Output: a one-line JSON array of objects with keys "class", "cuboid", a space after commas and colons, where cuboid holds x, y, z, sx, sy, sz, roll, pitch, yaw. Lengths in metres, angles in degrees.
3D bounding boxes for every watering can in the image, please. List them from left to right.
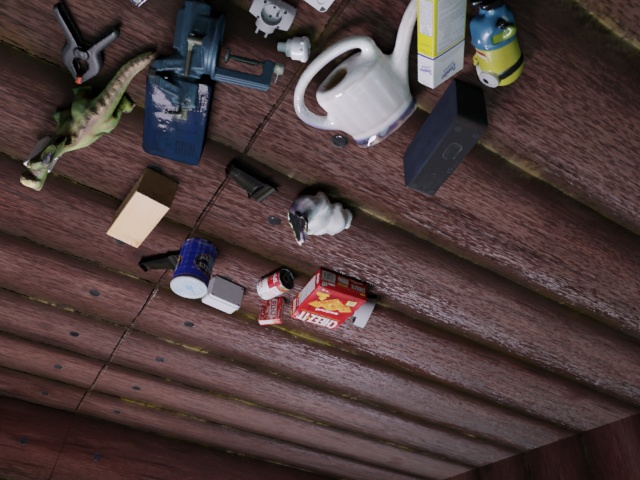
[{"class": "watering can", "cuboid": [0.115, -0.316, 1.007, 0.344, 0.106, 0.221, -32, 129, 22]}]

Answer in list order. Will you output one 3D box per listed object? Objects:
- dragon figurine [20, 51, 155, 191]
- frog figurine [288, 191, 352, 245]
[{"class": "dragon figurine", "cuboid": [-0.499, -0.224, 1.059, 0.405, 0.249, 0.121, -30, 123, 35]}, {"class": "frog figurine", "cuboid": [0.004, -0.066, 1.320, 0.161, 0.125, 0.134, -22, 136, -25]}]
